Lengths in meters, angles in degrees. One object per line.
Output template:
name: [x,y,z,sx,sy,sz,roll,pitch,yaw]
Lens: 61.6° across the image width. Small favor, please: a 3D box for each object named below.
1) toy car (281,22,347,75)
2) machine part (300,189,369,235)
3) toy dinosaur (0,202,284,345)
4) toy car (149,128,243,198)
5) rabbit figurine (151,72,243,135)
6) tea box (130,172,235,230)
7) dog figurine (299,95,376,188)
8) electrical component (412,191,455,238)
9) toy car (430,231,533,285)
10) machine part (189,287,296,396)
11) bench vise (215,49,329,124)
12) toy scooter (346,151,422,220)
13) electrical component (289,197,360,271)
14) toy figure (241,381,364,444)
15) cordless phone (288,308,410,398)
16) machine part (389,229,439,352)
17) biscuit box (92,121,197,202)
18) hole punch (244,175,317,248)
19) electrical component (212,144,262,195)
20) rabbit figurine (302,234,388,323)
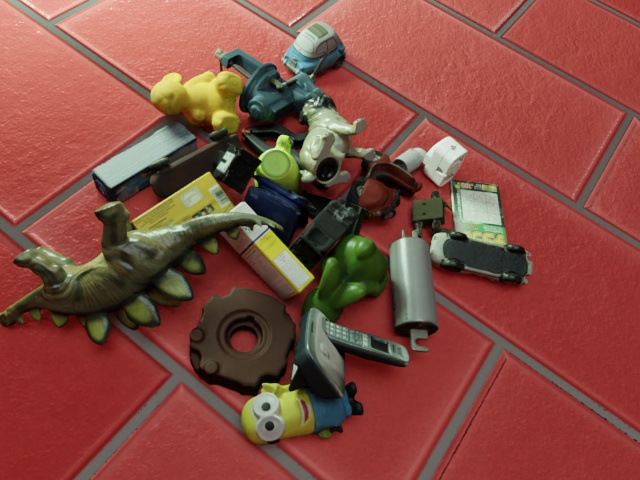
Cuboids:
toy car: [-0.011,-0.453,1.256,0.162,0.102,0.109,-35,69,-29]
machine part: [0.020,-0.054,1.027,0.139,0.084,0.039,26,33,16]
toy dinosaur: [-0.295,0.039,0.843,0.471,0.105,0.198,-28,101,4]
toy car: [-0.236,-0.143,1.036,0.202,0.053,0.089,-37,112,-29]
rabbit figurine: [-0.262,-0.289,1.079,0.173,0.121,0.163,-11,32,-43]
tea box: [-0.242,-0.033,0.955,0.169,0.068,0.098,-37,97,-27]
dog figurine: [-0.007,-0.200,1.071,0.172,0.121,0.191,-29,44,-20]
electrical component: [0.227,-0.048,1.080,0.078,0.045,0.102,-12,54,16]
toy car: [0.309,0.035,1.029,0.202,0.056,0.073,13,76,-3]
machine part: [-0.124,0.162,0.879,0.179,0.056,0.179,5,57,-8]
bench vise: [-0.116,-0.347,1.164,0.241,0.128,0.223,37,57,9]
toy scooter: [0.132,-0.101,1.079,0.135,0.075,0.184,22,53,3]
electrical component: [-0.002,-0.003,0.955,0.058,0.134,0.115,44,61,2]
toy figure: [-0.028,0.264,0.819,0.180,0.089,0.082,-5,44,-23]
cordless phone: [0.050,0.184,0.818,0.184,0.088,0.147,15,22,-4]
machine part: [0.166,0.084,0.965,0.079,0.079,0.243,6,59,-6]
biscuit box: [-0.334,-0.149,1.034,0.063,0.059,0.203,42,61,16]
hole punch: [-0.086,-0.044,0.984,0.142,0.115,0.092,32,66,11]
electrical component: [-0.160,-0.133,0.984,0.047,0.119,0.075,32,86,-29]
rabbit figurine: [0.040,0.084,0.916,0.121,0.159,0.170,38,75,3]
